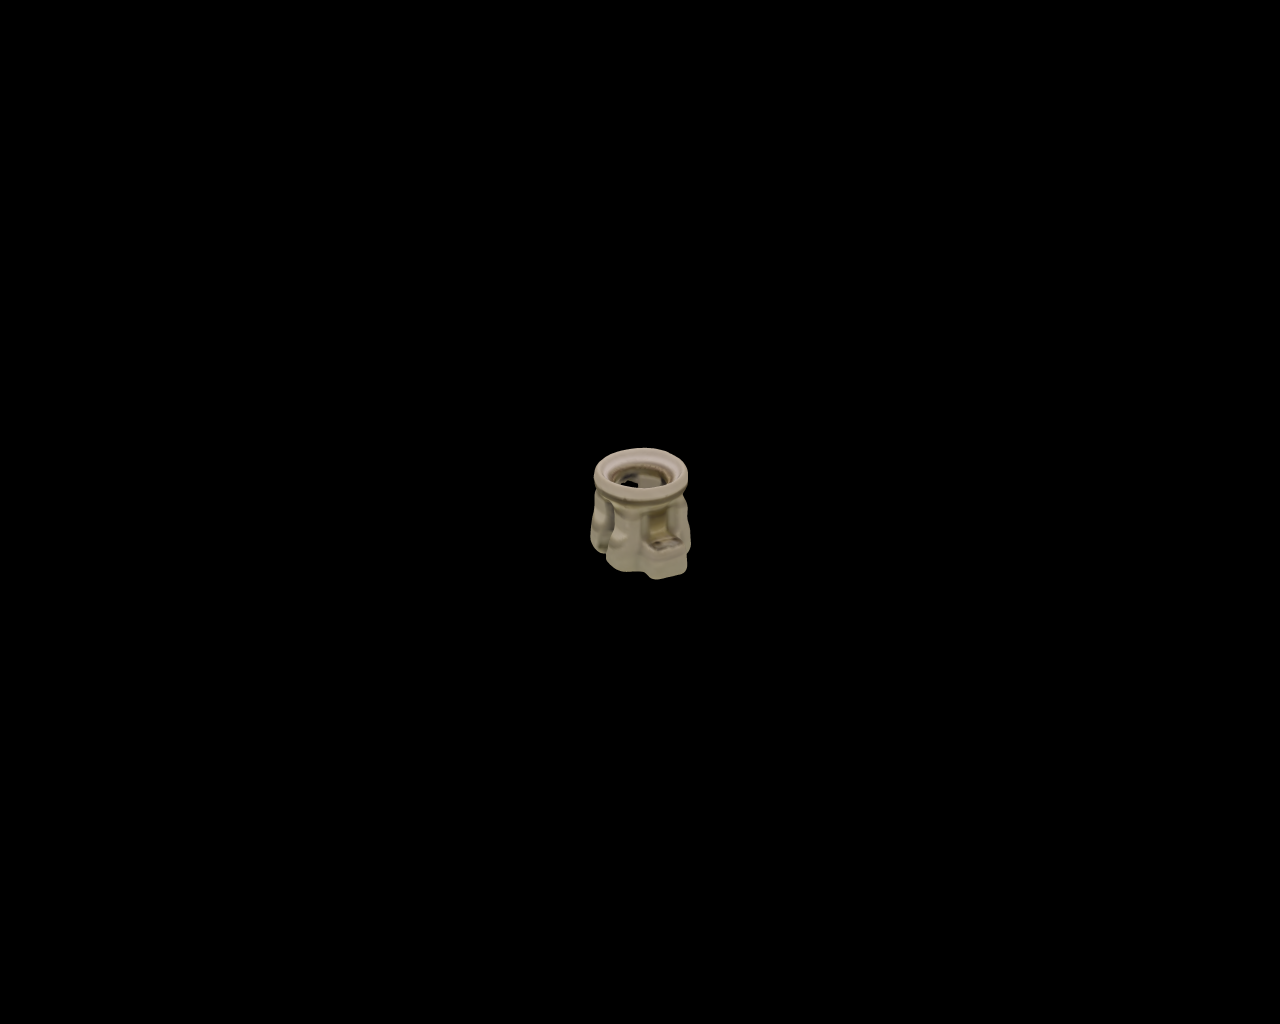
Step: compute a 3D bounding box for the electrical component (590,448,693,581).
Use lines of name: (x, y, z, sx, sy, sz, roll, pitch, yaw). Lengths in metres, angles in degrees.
electrical component: (0.001, -0.003, 0.650, 0.058, 0.056, 0.078, -14, 32, -24)
